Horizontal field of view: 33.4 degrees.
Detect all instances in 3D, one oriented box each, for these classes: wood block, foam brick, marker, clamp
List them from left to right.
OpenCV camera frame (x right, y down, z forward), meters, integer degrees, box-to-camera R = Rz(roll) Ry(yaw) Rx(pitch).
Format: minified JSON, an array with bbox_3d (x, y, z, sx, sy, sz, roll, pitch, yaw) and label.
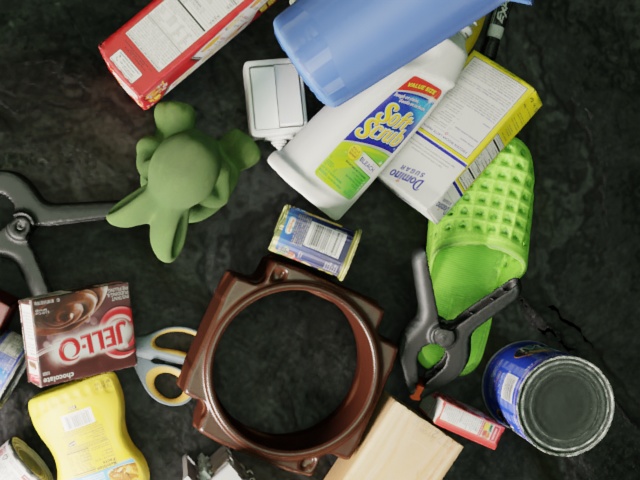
[{"bbox_3d":[-0.351,0.077,1.111,0.051,0.078,0.053,27,88,-7],"label":"foam brick"},{"bbox_3d":[-0.315,-0.002,1.131,0.210,0.036,0.164,24,82,-6],"label":"clamp"},{"bbox_3d":[0.053,0.275,1.146,0.090,0.091,0.206,34,88,-4],"label":"wood block"},{"bbox_3d":[0.141,0.094,1.136,0.120,0.039,0.171,13,111,4],"label":"clamp"},{"bbox_3d":[0.202,-0.255,1.187,0.020,0.020,0.121,17,89,-6],"label":"marker"}]

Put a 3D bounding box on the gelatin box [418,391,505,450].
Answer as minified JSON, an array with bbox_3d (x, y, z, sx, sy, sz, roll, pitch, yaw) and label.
[{"bbox_3d":[0.152,0.191,1.154,0.073,0.089,0.030,25,89,-6],"label":"gelatin box"}]

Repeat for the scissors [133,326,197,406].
[{"bbox_3d":[-0.216,0.130,1.155,0.201,0.016,0.096,2,91,-5],"label":"scissors"}]

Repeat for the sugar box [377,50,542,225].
[{"bbox_3d":[0.147,-0.111,1.152,0.176,0.048,0.093,-49,57,0],"label":"sugar box"}]

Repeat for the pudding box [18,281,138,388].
[{"bbox_3d":[-0.247,0.095,1.097,0.113,0.039,0.090,-10,97,-35],"label":"pudding box"}]

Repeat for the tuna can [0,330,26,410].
[{"bbox_3d":[-0.331,0.137,1.109,0.033,0.086,0.086,29,88,-5],"label":"tuna can"}]

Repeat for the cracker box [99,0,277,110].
[{"bbox_3d":[-0.122,-0.229,1.084,0.213,0.164,0.072,-41,97,-3],"label":"cracker box"}]

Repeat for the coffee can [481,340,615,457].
[{"bbox_3d":[0.239,0.165,1.136,0.102,0.140,0.103,0,91,-6],"label":"coffee can"}]

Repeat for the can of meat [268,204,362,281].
[{"bbox_3d":[-0.007,0.001,1.131,0.084,0.102,0.057,22,88,-3],"label":"can of meat"}]

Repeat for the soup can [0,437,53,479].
[{"bbox_3d":[-0.341,0.265,1.120,0.102,0.068,0.068,-41,94,-4],"label":"soup can"}]

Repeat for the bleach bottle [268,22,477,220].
[{"bbox_3d":[0.065,-0.143,1.112,0.251,0.068,0.102,-48,133,5],"label":"bleach bottle"}]

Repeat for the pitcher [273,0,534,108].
[{"bbox_3d":[0.073,-0.246,1.037,0.243,0.149,0.145,-34,122,10],"label":"pitcher"}]

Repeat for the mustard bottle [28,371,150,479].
[{"bbox_3d":[-0.234,0.242,1.134,0.096,0.058,0.191,-19,93,-4],"label":"mustard bottle"}]

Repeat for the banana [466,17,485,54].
[{"bbox_3d":[0.124,-0.208,1.171,0.198,0.037,0.069,-40,97,-4],"label":"banana"}]
